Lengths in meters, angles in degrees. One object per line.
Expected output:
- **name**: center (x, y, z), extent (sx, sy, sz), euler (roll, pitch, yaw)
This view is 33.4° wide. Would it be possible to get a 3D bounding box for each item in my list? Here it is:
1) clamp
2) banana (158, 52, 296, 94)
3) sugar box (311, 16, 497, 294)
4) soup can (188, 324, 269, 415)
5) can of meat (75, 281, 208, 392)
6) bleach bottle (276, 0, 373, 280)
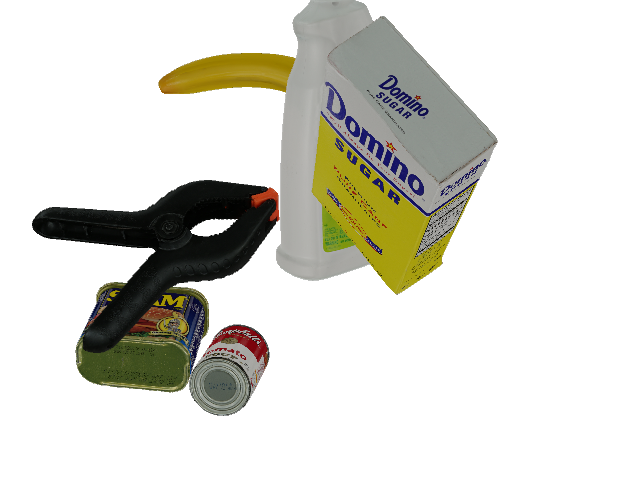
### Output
- **clamp**: center (-0.114, -0.004, 0.748), extent (0.171, 0.120, 0.039), euler (-28, -24, -22)
- **banana**: center (-0.074, -0.172, 1.135), extent (0.198, 0.037, 0.069), euler (10, 44, 19)
- **sugar box**: center (0.040, -0.040, 0.609), extent (0.048, 0.093, 0.176), euler (-36, -16, -13)
- **soup can**: center (-0.099, 0.140, 1.160), extent (0.068, 0.068, 0.102), euler (0, 15, 9)
- **can of meat**: center (-0.153, 0.083, 0.922), extent (0.102, 0.057, 0.084), euler (5, 29, 2)
- **bleach bottle**: center (0.007, -0.098, 0.903), extent (0.102, 0.251, 0.068), euler (-17, 26, -31)
